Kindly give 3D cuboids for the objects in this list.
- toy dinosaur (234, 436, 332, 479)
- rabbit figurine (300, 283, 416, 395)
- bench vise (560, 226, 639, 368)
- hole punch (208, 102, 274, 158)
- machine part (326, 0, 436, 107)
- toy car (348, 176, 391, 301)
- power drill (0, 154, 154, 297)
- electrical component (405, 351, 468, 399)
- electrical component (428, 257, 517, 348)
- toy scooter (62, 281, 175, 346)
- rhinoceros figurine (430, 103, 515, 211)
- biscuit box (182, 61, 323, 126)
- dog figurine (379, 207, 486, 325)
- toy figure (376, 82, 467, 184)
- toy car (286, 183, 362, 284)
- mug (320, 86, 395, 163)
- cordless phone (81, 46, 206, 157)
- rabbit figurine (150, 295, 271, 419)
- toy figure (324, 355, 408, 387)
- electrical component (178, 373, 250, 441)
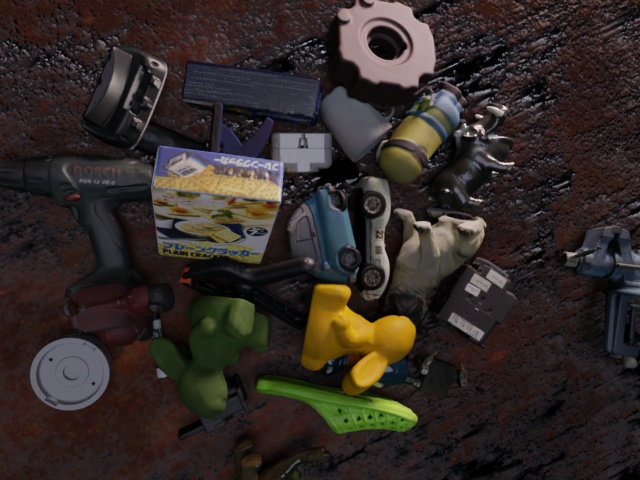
[{"bbox_3d":[-0.175,0.473,0.850,0.471,0.105,0.198,-32,103,-2],"label":"toy dinosaur"},{"bbox_3d":[0.062,0.150,0.822,0.173,0.121,0.162,8,64,-5],"label":"rabbit figurine"},{"bbox_3d":[0.530,0.101,0.944,0.224,0.129,0.240,8,86,-13],"label":"bench vise"},{"bbox_3d":[-0.124,-0.128,0.797,0.092,0.142,0.115,10,81,-16],"label":"hole punch"},{"bbox_3d":[0.095,-0.291,0.829,0.179,0.056,0.179,5,71,-15],"label":"machine part"},{"bbox_3d":[0.081,-0.002,0.870,0.056,0.073,0.201,-2,95,-15],"label":"toy car"},{"bbox_3d":[-0.351,-0.024,0.791,0.232,0.086,0.207,-8,89,-13],"label":"power drill"},{"bbox_3d":[0.204,0.233,0.929,0.102,0.045,0.078,28,88,-12],"label":"electrical component"},{"bbox_3d":[0.265,0.101,0.924,0.115,0.058,0.134,35,88,-14],"label":"electrical component"},{"bbox_3d":[-0.293,0.104,0.752,0.135,0.184,0.075,-2,68,-34],"label":"toy scooter"},{"bbox_3d":[0.259,-0.137,0.900,0.112,0.073,0.190,35,90,-1],"label":"rhinoceros figurine"},{"bbox_3d":[-0.099,-0.218,0.808,0.203,0.059,0.062,9,92,1],"label":"biscuit box"},{"bbox_3d":[0.191,0.051,0.896,0.172,0.121,0.190,1,109,-8],"label":"dog figurine"},{"bbox_3d":[0.163,-0.172,0.865,0.082,0.089,0.180,42,89,-6],"label":"toy figure"},{"bbox_3d":[-0.002,-0.003,0.837,0.103,0.109,0.161,-14,96,-12],"label":"toy car"},{"bbox_3d":[0.058,-0.196,0.848,0.109,0.081,0.107,-45,91,0],"label":"mug"},{"bbox_3d":[-0.244,-0.191,0.802,0.184,0.089,0.146,23,89,-23],"label":"cordless phone"},{"bbox_3d":[-0.171,0.171,0.797,0.159,0.121,0.170,9,69,13],"label":"rabbit figurine"},{"bbox_3d":[0.069,0.206,0.895,0.154,0.064,0.057,12,130,-7],"label":"toy figure"},{"bbox_3d":[-0.173,0.265,0.847,0.119,0.075,0.047,-22,99,-6],"label":"electrical component"}]
